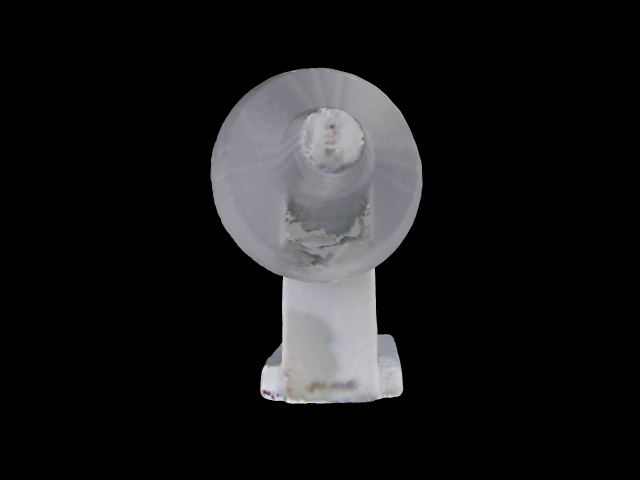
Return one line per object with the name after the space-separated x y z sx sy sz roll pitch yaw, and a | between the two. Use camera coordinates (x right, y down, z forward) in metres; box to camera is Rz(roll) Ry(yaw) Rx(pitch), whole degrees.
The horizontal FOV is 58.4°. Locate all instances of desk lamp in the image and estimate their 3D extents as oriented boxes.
0.004 0.001 0.400 0.118 0.213 0.203 0 2 4 | desk lamp
